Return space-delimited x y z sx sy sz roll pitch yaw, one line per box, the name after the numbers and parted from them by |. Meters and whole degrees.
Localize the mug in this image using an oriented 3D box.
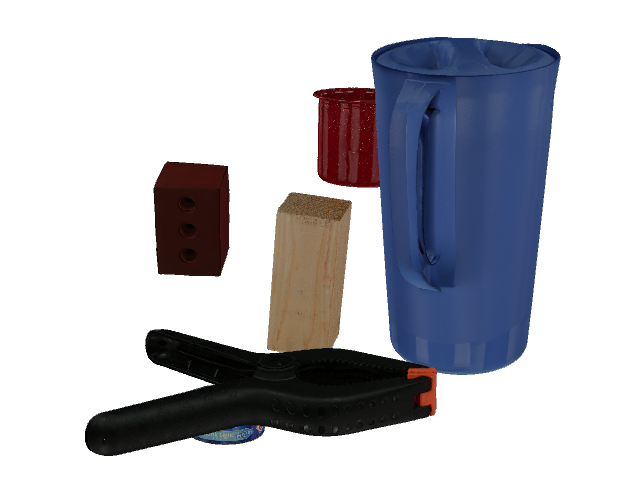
0.051 -0.096 0.996 0.117 0.081 0.093 1 15 -2 | mug

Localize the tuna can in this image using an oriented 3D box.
-0.099 0.179 1.098 0.086 0.034 0.086 3 12 -1 | tuna can

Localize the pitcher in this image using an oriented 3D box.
0.100 -0.023 0.792 0.149 0.243 0.145 -8 22 -16 | pitcher

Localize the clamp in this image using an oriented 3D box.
-0.033 0.090 0.682 0.210 0.036 0.164 -1 16 -2 | clamp

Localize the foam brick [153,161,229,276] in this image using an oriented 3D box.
-0.102 -0.018 0.857 0.053 0.078 0.051 2 25 4 | foam brick

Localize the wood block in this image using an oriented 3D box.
-0.016 0.048 1.485 0.090 0.206 0.090 9 22 9 | wood block
